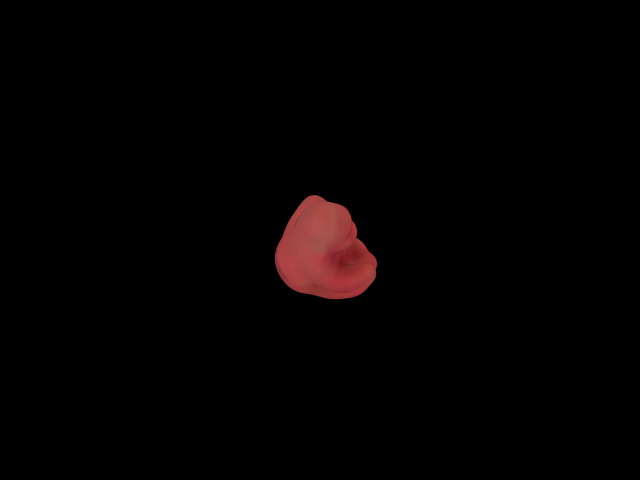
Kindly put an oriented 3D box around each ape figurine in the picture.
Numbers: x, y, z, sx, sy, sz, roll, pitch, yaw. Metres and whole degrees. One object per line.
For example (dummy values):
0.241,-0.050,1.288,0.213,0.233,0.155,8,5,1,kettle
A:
0.004,0.001,0.400,0.076,0.092,0.078,-13,74,-3,ape figurine
